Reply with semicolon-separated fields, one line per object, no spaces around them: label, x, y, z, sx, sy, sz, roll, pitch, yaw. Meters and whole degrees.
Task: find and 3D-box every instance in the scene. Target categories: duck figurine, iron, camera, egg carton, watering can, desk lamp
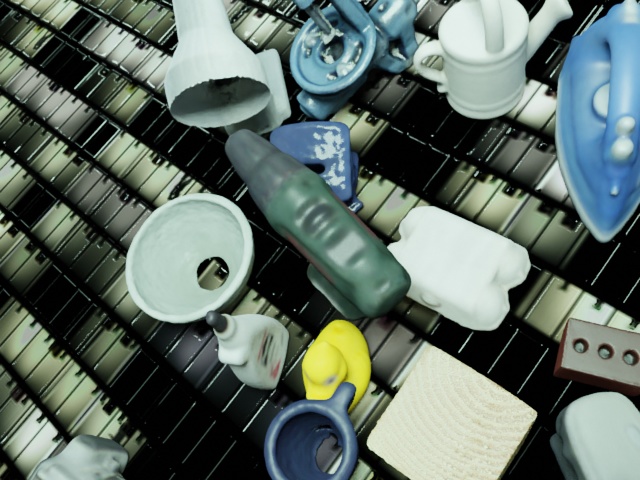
duck figurine;0.011;0.132;0.612;0.077;0.086;0.104;7;69;19
iron;0.319;-0.141;0.612;0.118;0.142;0.258;4;68;18
camera;-0.245;0.298;0.604;0.136;0.101;0.143;22;74;24
egg carton;0.144;0.029;0.628;0.150;0.069;0.107;26;76;25
watering can;0.196;-0.240;0.663;0.173;0.194;0.100;-35;62;-1
desk lamp;-0.121;-0.218;0.735;0.118;0.214;0.203;-17;63;9

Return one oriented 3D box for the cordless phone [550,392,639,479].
cordless phone;0.255;0.190;0.457;0.094;0.185;0.147;-24;62;5

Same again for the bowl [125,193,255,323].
bowl;-0.149;0.031;0.711;0.167;0.075;0.167;-6;65;14

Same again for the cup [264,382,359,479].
cup;0.008;0.201;0.576;0.091;0.095;0.118;27;76;25

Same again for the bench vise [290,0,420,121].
bench vise;0.031;-0.277;0.713;0.121;0.220;0.207;31;78;26

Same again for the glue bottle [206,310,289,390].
glue bottle;-0.079;0.106;0.600;0.037;0.173;0.078;2;67;18

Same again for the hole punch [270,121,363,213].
hole punch;-0.006;-0.086;0.711;0.108;0.091;0.101;-3;66;15

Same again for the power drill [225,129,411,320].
power drill;0.006;0.002;0.602;0.075;0.209;0.229;-44;62;-6
